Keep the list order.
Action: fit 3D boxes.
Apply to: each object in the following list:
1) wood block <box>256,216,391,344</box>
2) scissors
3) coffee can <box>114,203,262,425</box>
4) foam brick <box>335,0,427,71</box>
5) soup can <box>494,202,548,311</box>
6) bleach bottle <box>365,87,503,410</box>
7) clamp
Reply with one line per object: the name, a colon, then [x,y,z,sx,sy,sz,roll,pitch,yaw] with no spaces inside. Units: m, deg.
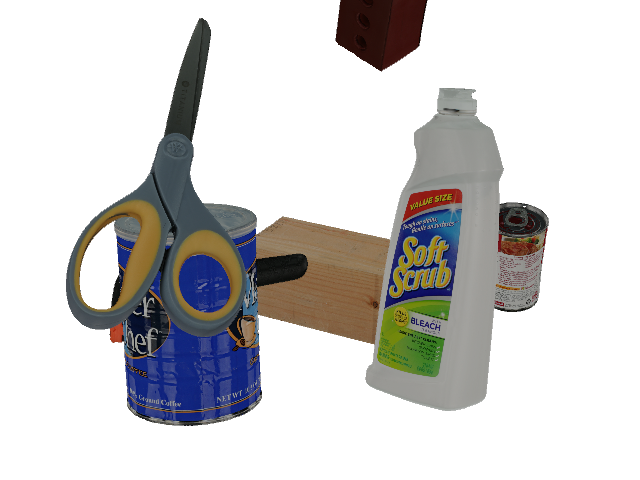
wood block: [0.029,0.047,1.175,0.206,0.091,0.090,13,26,23]
scissors: [-0.062,-0.031,0.560,0.096,0.201,0.016,26,-33,-1]
coffee can: [-0.096,0.051,0.788,0.103,0.140,0.103,-1,15,0]
foam brick: [0.050,-0.186,0.854,0.053,0.078,0.051,36,56,23]
soup can: [0.211,0.019,1.170,0.068,0.102,0.068,-1,33,0]
bleach bottle: [0.095,0.003,0.860,0.103,0.251,0.067,13,15,43]
clamp: [-0.135,0.031,1.014,0.165,0.036,0.209,26,37,28]
